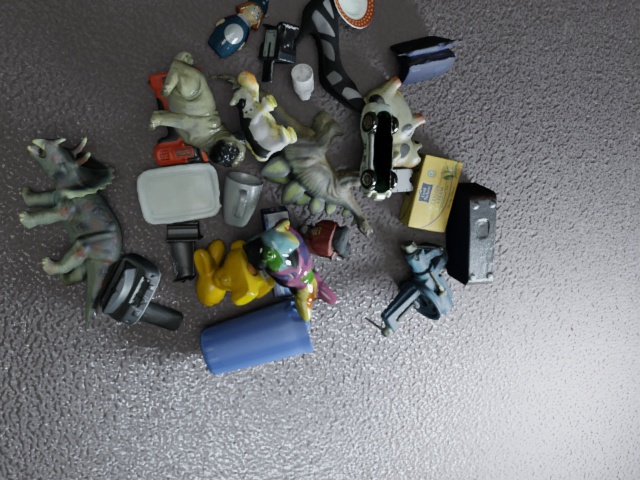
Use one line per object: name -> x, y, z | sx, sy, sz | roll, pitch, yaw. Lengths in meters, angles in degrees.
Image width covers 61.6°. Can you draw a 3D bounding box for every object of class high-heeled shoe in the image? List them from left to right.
high-heeled shoe -> 0.050, -0.386, 1.128 | 0.248, 0.086, 0.145 | 42, 93, -13

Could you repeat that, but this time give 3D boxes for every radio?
radio -> 0.353, -0.014, 1.262 | 0.073, 0.131, 0.229 | -6, 105, -8

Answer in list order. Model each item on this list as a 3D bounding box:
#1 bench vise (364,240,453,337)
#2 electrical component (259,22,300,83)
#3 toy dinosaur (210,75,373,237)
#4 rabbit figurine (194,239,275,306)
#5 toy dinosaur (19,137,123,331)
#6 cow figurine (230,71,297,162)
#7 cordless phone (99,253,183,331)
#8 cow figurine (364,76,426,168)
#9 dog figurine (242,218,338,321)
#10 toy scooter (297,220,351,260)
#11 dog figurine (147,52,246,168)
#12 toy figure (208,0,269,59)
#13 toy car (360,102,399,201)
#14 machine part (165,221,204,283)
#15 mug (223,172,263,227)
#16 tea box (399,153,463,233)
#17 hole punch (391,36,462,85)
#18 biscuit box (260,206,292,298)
bench vise -> 0.220, 0.124, 1.265 | 0.240, 0.129, 0.223 | -43, 129, -18
electrical component -> -0.087, -0.381, 1.101 | 0.048, 0.075, 0.119 | -4, 103, -42
toy dinosaur -> -0.038, -0.186, 1.154 | 0.198, 0.105, 0.471 | -35, 103, 2
rabbit figurine -> -0.212, 0.082, 1.172 | 0.173, 0.122, 0.162 | -30, 95, 30
toy dinosaur -> -0.478, -0.022, 1.099 | 0.192, 0.131, 0.404 | -20, 113, -6
cow figurine -> -0.129, -0.245, 1.067 | 0.098, 0.068, 0.167 | -30, 97, 19
cordless phone -> -0.372, 0.125, 1.183 | 0.184, 0.089, 0.146 | 26, 97, -28
cow figurine -> 0.163, -0.245, 1.188 | 0.127, 0.085, 0.194 | -35, 105, 1
dog figurine -> -0.054, 0.068, 1.110 | 0.108, 0.191, 0.219 | -34, 97, 3
toy scooter -> -0.002, -0.004, 1.185 | 0.135, 0.183, 0.075 | 17, 80, 9
dog figurine -> -0.215, -0.245, 1.033 | 0.190, 0.121, 0.172 | 19, 115, -20
toy figure -> -0.159, -0.436, 1.090 | 0.154, 0.058, 0.064 | -45, 147, 0
toy car -> 0.120, -0.183, 1.115 | 0.073, 0.056, 0.201 | -2, 96, -35
machine part -> -0.299, 0.026, 1.185 | 0.084, 0.039, 0.138 | -1, 103, -17
mug -> -0.170, -0.079, 1.154 | 0.081, 0.110, 0.107 | 7, 115, -19
tea box -> 0.256, -0.111, 1.250 | 0.098, 0.068, 0.169 | 8, 103, -15
hole punch -> 0.222, -0.381, 1.155 | 0.142, 0.116, 0.092 | -13, 114, -8
biscuit box -> -0.090, 0.028, 1.215 | 0.059, 0.063, 0.202 | -9, 106, -10
